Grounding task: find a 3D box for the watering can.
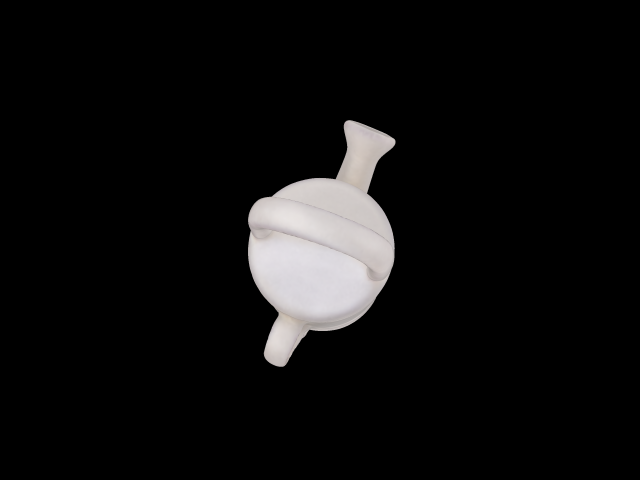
[{"bbox_3d":[0.002,0.001,0.400,0.101,0.194,0.173,1,78,1],"label":"watering can"}]
